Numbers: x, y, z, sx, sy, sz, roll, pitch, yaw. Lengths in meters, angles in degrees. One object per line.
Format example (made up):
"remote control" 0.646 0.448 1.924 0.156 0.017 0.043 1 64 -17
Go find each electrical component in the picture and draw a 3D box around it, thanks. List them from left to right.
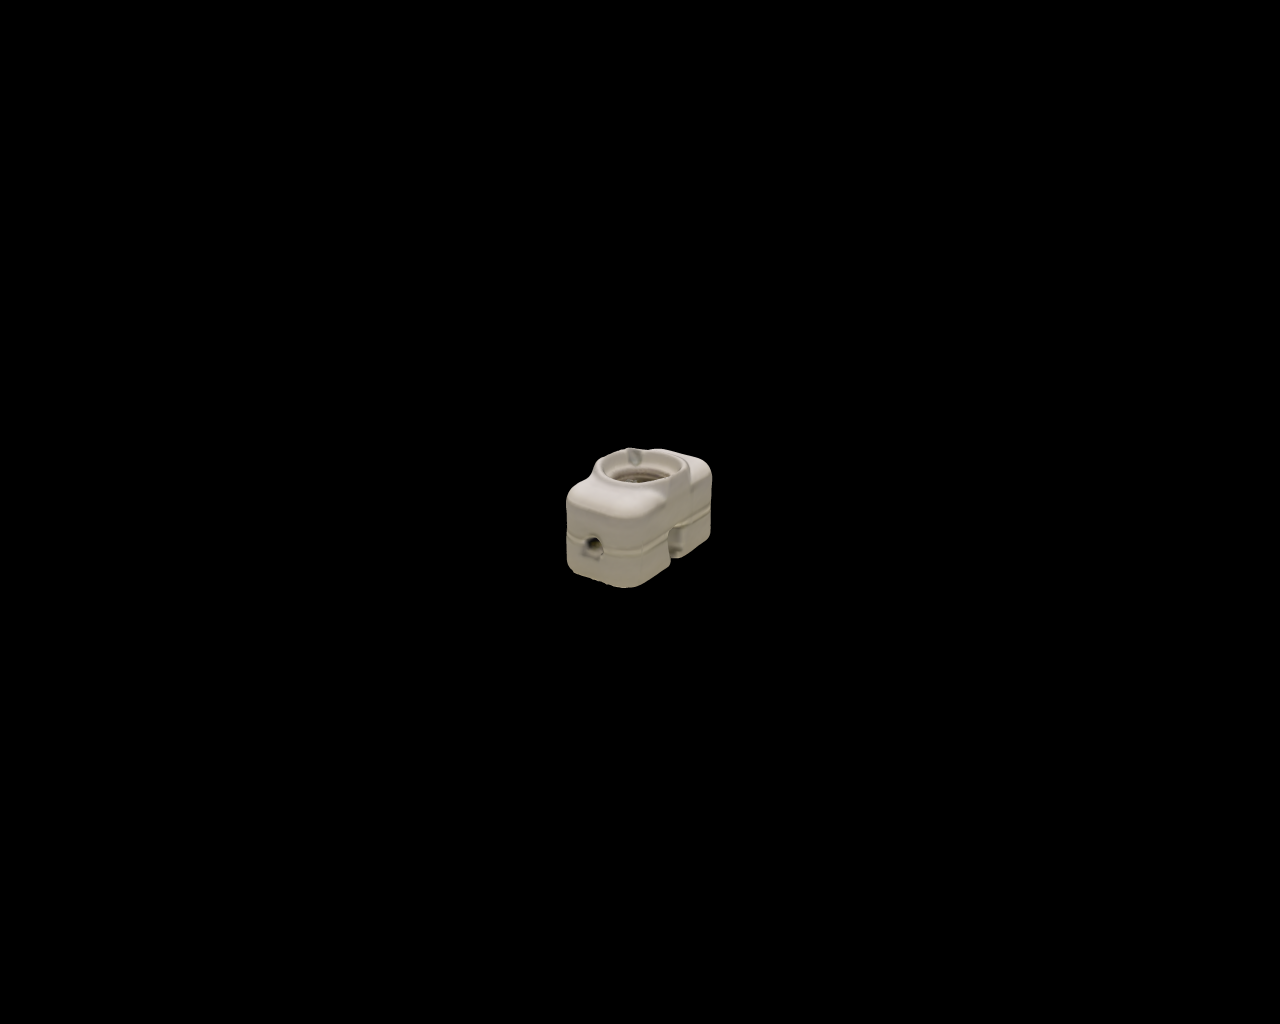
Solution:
"electrical component" 0.001 -0.003 0.650 0.054 0.059 0.095 17 29 32
